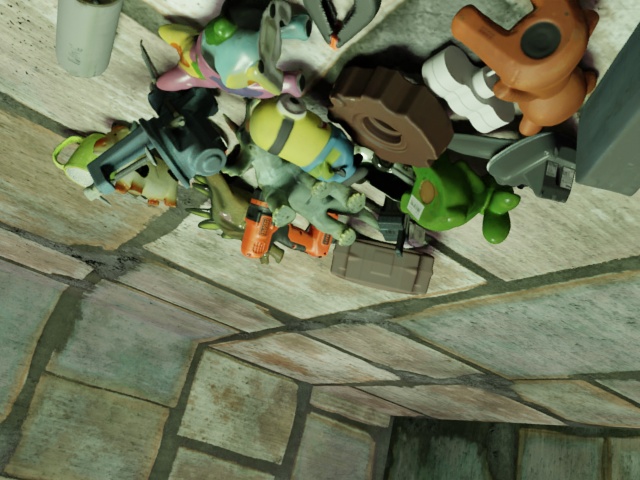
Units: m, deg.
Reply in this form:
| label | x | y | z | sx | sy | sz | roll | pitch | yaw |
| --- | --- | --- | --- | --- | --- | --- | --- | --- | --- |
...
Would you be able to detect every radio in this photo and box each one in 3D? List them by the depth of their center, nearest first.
| label | x | y | z | sx | sy | sz | roll | pitch | yaw |
| --- | --- | --- | --- | --- | --- | --- | --- | --- | --- |
| radio | 0.358 | -0.154 | 0.579 | 0.073 | 0.131 | 0.229 | 13 | 155 | 8 |

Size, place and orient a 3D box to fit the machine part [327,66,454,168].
| label | x | y | z | sx | sy | sz | roll | pitch | yaw |
| --- | --- | --- | --- | --- | --- | --- | --- | --- | --- |
| machine part | 0.094 | -0.165 | 0.740 | 0.179 | 0.056 | 0.179 | 29 | 170 | 6 |

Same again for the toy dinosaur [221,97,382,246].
| label | x | y | z | sx | sy | sz | roll | pitch | yaw |
| --- | --- | --- | --- | --- | --- | --- | --- | --- | --- |
| toy dinosaur | -0.030 | -0.096 | 0.944 | 0.192 | 0.131 | 0.404 | 50 | -169 | 33 |

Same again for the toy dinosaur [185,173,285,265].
| label | x | y | z | sx | sy | sz | roll | pitch | yaw |
| --- | --- | --- | --- | --- | --- | --- | --- | --- | --- |
| toy dinosaur | -0.177 | -0.060 | 1.124 | 0.199 | 0.105 | 0.470 | 12 | 153 | 13 |

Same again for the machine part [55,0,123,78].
| label | x | y | z | sx | sy | sz | roll | pitch | yaw |
| --- | --- | --- | --- | --- | --- | --- | --- | --- | --- |
| machine part | -0.317 | -0.296 | 0.731 | 0.079 | 0.079 | 0.243 | 25 | 153 | -20 |

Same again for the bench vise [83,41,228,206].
| label | x | y | z | sx | sy | sz | roll | pitch | yaw |
| --- | --- | --- | --- | --- | --- | --- | --- | --- | --- |
| bench vise | -0.255 | -0.149 | 0.808 | 0.224 | 0.241 | 0.128 | 53 | 174 | 20 |

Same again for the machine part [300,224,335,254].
| label | x | y | z | sx | sy | sz | roll | pitch | yaw |
| --- | --- | --- | --- | --- | --- | --- | --- | --- | --- |
| machine part | -0.003 | -0.004 | 1.222 | 0.084 | 0.039 | 0.139 | 15 | 155 | -12 |

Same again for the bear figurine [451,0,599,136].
| label | x | y | z | sx | sy | sz | roll | pitch | yaw |
| --- | --- | --- | --- | --- | --- | --- | --- | --- | --- |
| bear figurine | 0.242 | -0.203 | 0.600 | 0.120 | 0.132 | 0.196 | -38 | 164 | 20 |

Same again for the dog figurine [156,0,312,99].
| label | x | y | z | sx | sy | sz | roll | pitch | yaw |
| --- | --- | --- | --- | --- | --- | --- | --- | --- | --- |
| dog figurine | -0.132 | -0.236 | 0.679 | 0.219 | 0.108 | 0.191 | 6 | -170 | 22 |

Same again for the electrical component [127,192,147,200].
| label | x | y | z | sx | sy | sz | roll | pitch | yaw |
| --- | --- | --- | --- | --- | --- | --- | --- | --- | --- |
| electrical component | -0.410 | -0.133 | 1.179 | 0.078 | 0.045 | 0.102 | -38 | 131 | 26 |

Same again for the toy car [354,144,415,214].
| label | x | y | z | sx | sy | sz | roll | pitch | yaw |
| --- | --- | --- | --- | --- | --- | --- | --- | --- | --- |
| toy car | 0.128 | -0.104 | 0.913 | 0.201 | 0.056 | 0.073 | 28 | 147 | -29 |

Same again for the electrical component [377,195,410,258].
| label | x | y | z | sx | sy | sz | roll | pitch | yaw |
| --- | --- | --- | --- | --- | --- | --- | --- | --- | --- |
| electrical component | 0.138 | -0.025 | 0.996 | 0.048 | 0.119 | 0.074 | 3 | 156 | 23 |

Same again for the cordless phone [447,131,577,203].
| label | x | y | z | sx | sy | sz | roll | pitch | yaw |
| --- | --- | --- | --- | --- | --- | --- | --- | --- | --- |
| cordless phone | 0.268 | -0.121 | 0.781 | 0.184 | 0.088 | 0.146 | 23 | -166 | 41 |

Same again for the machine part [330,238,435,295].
| label | x | y | z | sx | sy | sz | roll | pitch | yaw |
| --- | --- | --- | --- | --- | --- | --- | --- | --- | --- |
| machine part | 0.127 | 0.051 | 1.109 | 0.201 | 0.087 | 0.201 | 12 | -176 | 5 |

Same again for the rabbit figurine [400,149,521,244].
| label | x | y | z | sx | sy | sz | roll | pitch | yaw |
| --- | --- | --- | --- | --- | --- | --- | --- | --- | --- |
| rabbit figurine | 0.238 | -0.072 | 0.829 | 0.170 | 0.121 | 0.159 | -6 | -151 | -26 |

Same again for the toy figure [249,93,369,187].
| label | x | y | z | sx | sy | sz | roll | pitch | yaw |
| --- | --- | --- | --- | --- | --- | --- | --- | --- | --- |
| toy figure | -0.015 | -0.136 | 0.761 | 0.180 | 0.089 | 0.082 | 35 | 178 | -30 |

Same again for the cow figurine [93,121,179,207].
| label | x | y | z | sx | sy | sz | roll | pitch | yaw |
| --- | --- | --- | --- | --- | --- | --- | --- | --- | --- |
| cow figurine | -0.353 | -0.147 | 1.045 | 0.086 | 0.127 | 0.194 | 2 | 167 | 29 |
